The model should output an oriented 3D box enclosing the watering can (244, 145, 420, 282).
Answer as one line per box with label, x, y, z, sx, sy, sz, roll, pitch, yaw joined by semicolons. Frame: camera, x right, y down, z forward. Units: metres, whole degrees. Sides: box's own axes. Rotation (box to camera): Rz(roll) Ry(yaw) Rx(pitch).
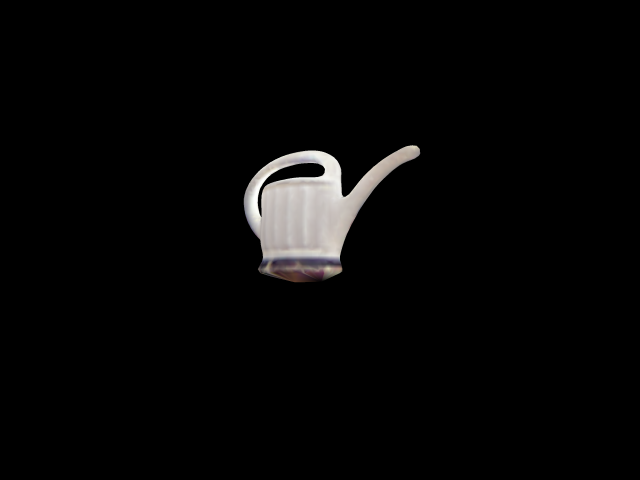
watering can;0.003;-0.043;0.850;0.346;0.225;0.104;-3;-7;35
